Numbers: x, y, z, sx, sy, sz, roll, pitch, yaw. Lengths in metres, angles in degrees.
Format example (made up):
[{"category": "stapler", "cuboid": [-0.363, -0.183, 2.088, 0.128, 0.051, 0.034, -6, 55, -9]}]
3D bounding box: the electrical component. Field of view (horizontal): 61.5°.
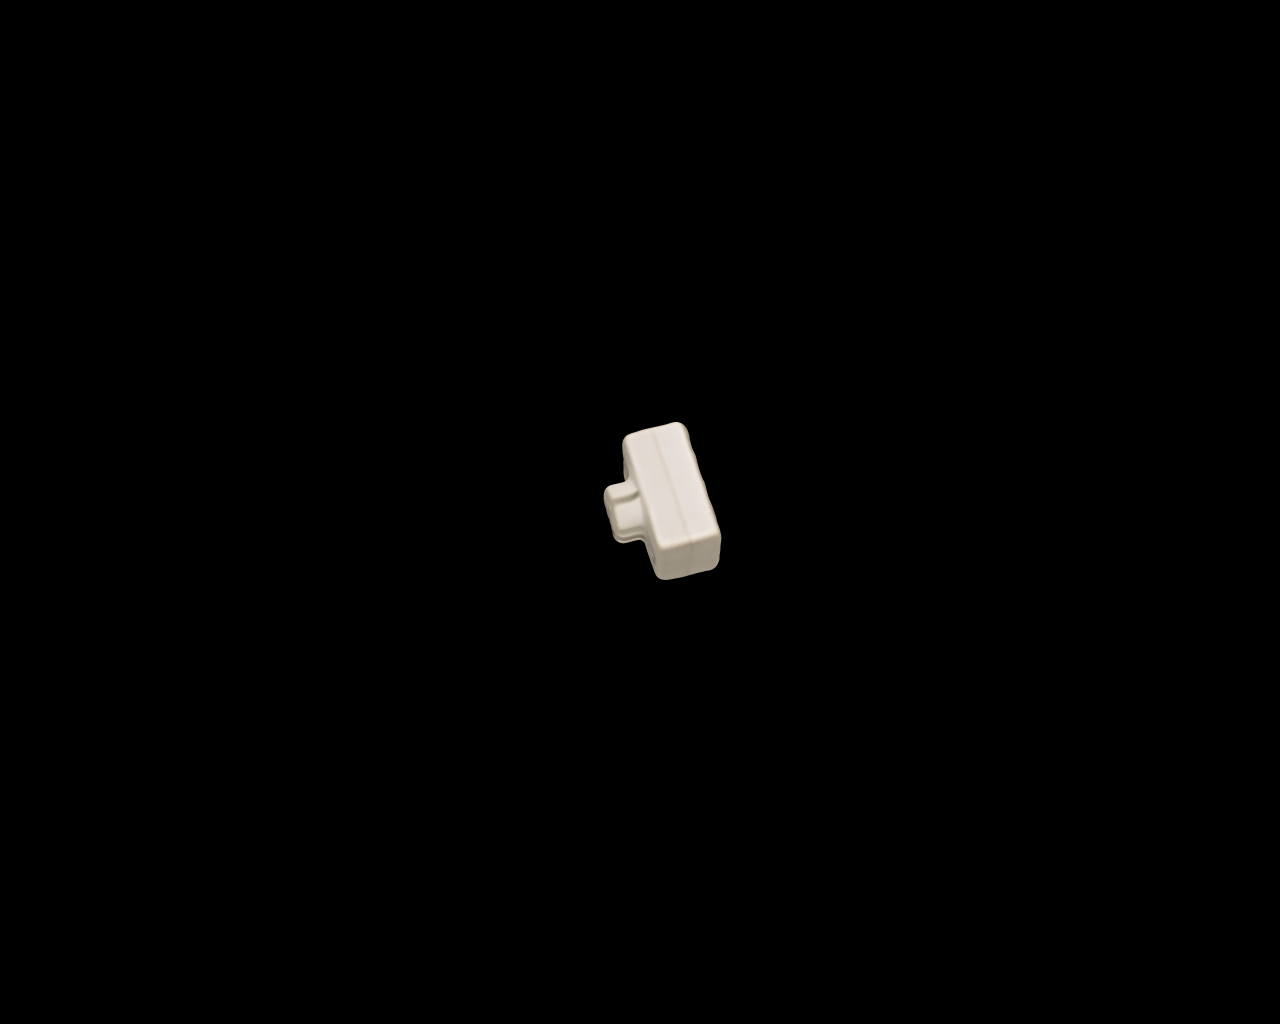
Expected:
[{"category": "electrical component", "cuboid": [0.001, -0.003, 0.650, 0.076, 0.083, 0.047, -13, -28, -7]}]
